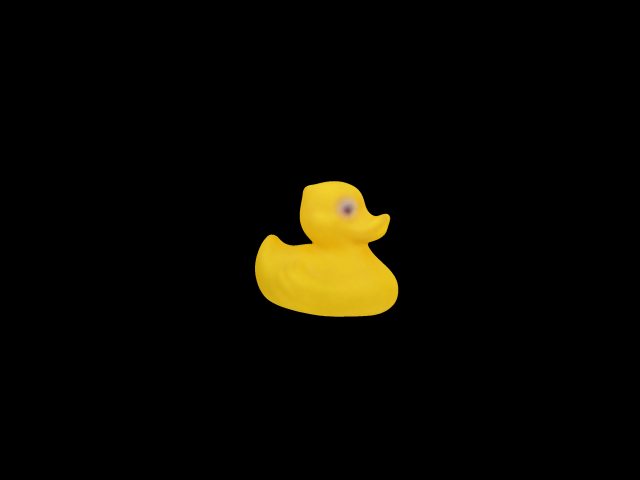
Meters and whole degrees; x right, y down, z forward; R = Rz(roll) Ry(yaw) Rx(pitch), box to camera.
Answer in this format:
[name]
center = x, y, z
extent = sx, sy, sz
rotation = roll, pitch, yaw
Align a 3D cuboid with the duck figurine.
[duck figurine]
center = 0.004, 0.001, 0.400
extent = 0.104, 0.086, 0.078
rotation = 6, 15, 23
